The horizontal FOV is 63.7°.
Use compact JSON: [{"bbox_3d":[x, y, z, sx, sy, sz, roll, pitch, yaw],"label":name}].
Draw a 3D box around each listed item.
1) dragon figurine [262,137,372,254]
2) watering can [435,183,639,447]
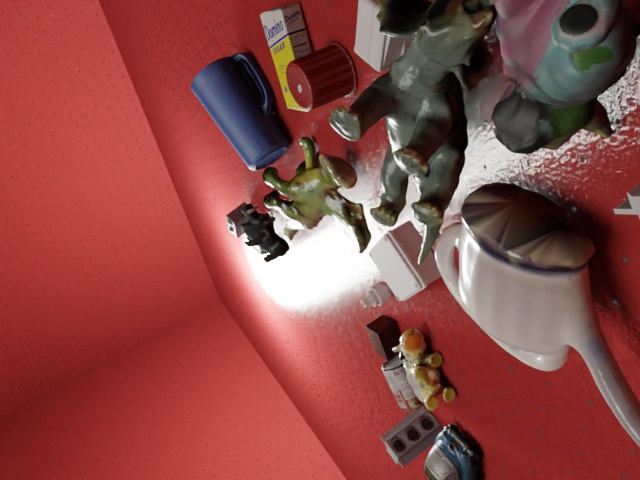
[{"bbox_3d":[0.003,-0.054,1.065,0.246,0.123,0.401,43,156,24],"label":"dragon figurine"},{"bbox_3d":[0.252,0.071,0.573,0.353,0.105,0.219,43,153,45],"label":"watering can"}]
